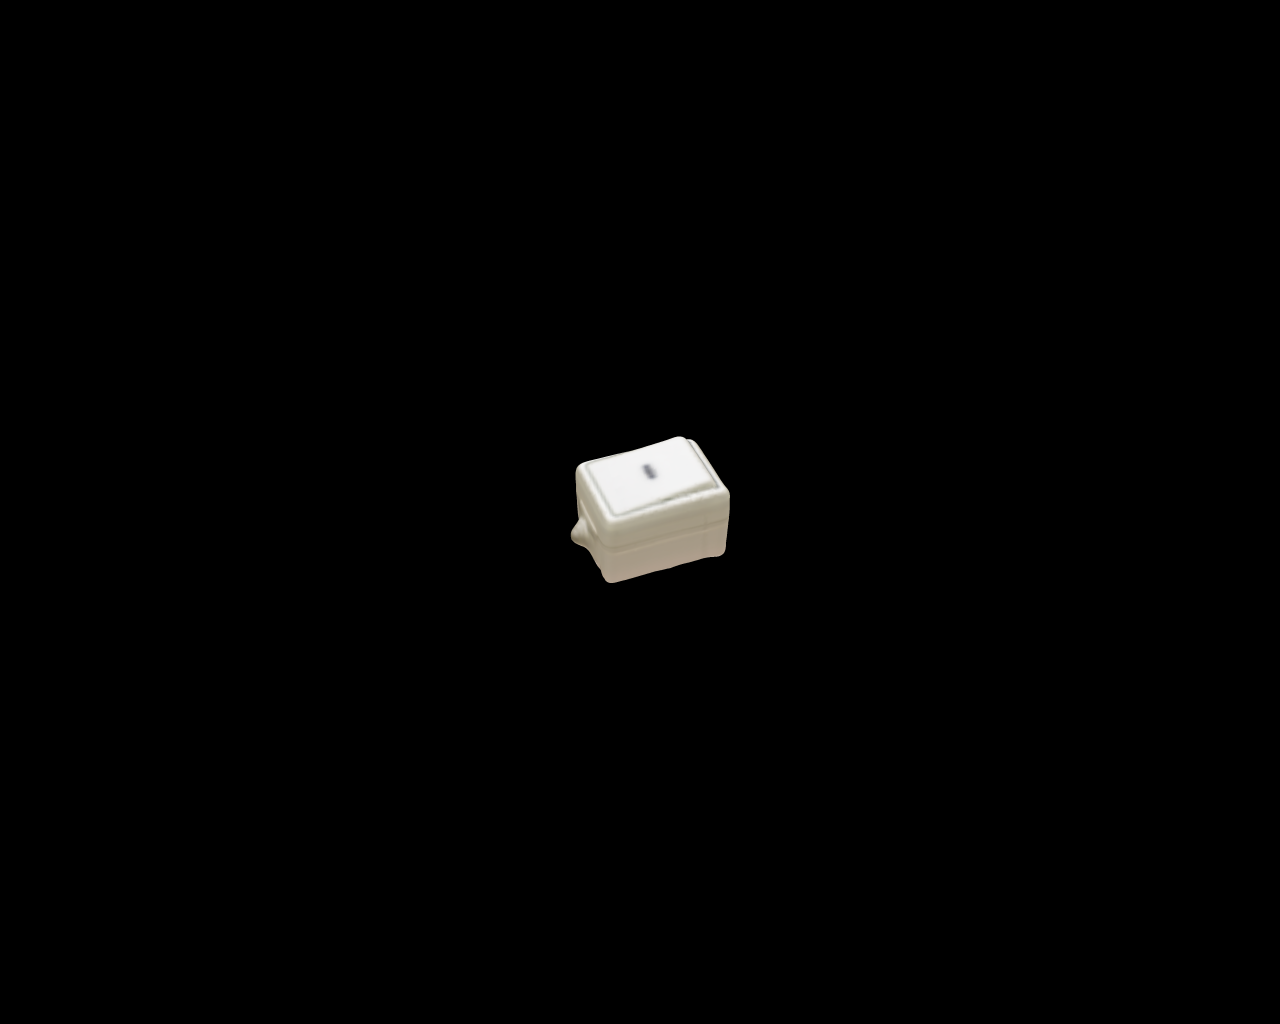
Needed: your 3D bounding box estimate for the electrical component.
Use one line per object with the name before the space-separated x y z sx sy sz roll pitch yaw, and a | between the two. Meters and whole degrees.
electrical component | 0.001 -0.003 0.650 0.096 0.061 0.062 -14 44 -15
